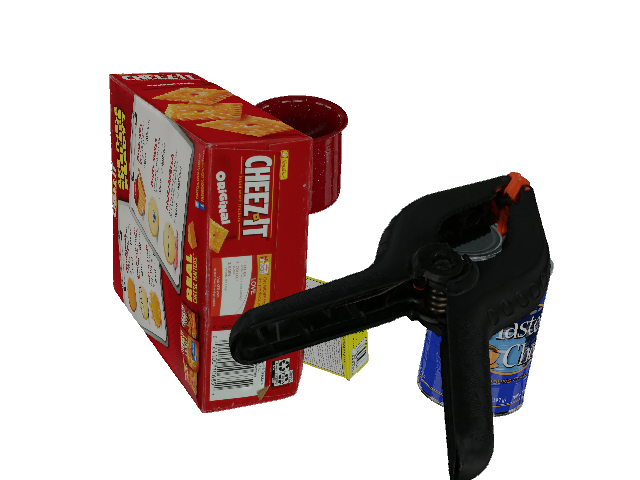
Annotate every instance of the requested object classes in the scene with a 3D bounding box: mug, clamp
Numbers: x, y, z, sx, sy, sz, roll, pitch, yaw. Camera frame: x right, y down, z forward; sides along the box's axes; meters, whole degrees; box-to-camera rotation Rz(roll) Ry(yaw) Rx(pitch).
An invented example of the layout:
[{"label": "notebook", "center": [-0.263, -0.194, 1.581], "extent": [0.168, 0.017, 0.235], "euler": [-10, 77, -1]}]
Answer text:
[{"label": "mug", "center": [-0.034, -0.078, 0.979], "extent": [0.117, 0.081, 0.093], "euler": [8, 35, 12]}, {"label": "clamp", "center": [0.058, 0.030, 0.470], "extent": [0.120, 0.039, 0.171], "euler": [37, 55, 24]}]

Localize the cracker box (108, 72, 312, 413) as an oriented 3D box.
[{"label": "cracker box", "center": [-0.078, -0.011, 0.693], "extent": [0.072, 0.164, 0.214], "euler": [-5, 20, -24]}]

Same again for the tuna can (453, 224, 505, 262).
[{"label": "tuna can", "center": [0.099, 0.006, 0.792], "extent": [0.086, 0.034, 0.086], "euler": [5, 29, -3]}]

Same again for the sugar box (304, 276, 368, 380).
[{"label": "sugar box", "center": [-0.034, 0.080, 1.157], "extent": [0.176, 0.093, 0.048], "euler": [19, 38, 31]}]

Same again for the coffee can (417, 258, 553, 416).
[{"label": "coffee can", "center": [0.151, 0.077, 0.988], "extent": [0.103, 0.140, 0.103], "euler": [7, 21, -3]}]
